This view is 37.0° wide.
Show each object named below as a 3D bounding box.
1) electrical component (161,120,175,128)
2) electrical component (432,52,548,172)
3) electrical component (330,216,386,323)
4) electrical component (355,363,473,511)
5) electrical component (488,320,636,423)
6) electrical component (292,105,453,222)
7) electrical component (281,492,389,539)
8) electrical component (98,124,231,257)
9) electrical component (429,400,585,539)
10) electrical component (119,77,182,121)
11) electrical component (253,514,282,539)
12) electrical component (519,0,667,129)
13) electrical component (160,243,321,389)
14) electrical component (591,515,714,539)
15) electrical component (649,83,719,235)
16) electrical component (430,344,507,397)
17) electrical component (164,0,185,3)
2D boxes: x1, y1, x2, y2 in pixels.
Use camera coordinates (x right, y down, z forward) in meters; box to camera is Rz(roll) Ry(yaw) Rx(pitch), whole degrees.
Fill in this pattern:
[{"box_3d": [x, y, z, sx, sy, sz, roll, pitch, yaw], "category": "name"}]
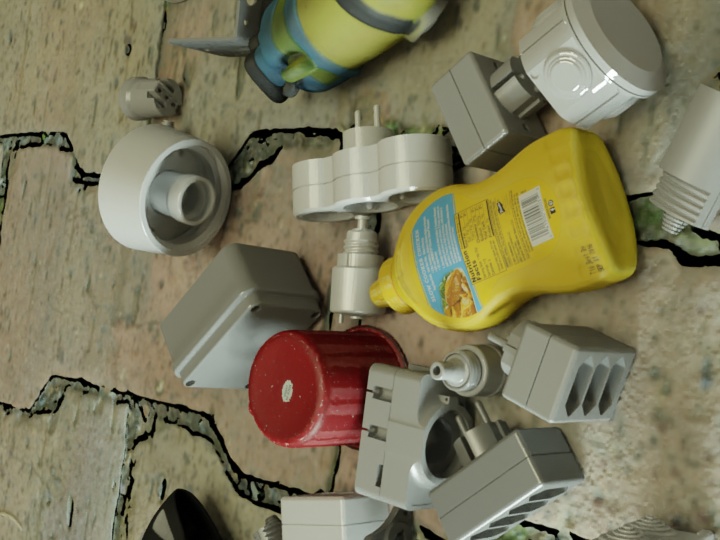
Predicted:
[{"box_3d": [-0.179, -0.093, 0.958, 0.043, 0.043, 0.081, 21, 101, 43], "category": "electrical component"}, {"box_3d": [0.096, -0.111, 0.691, 0.077, 0.047, 0.065, -39, 60, 36], "category": "electrical component"}, {"box_3d": [0.000, 0.000, 0.778, 0.040, 0.040, 0.078, 0, 86, 44], "category": "electrical component"}, {"box_3d": [0.038, 0.111, 0.723, 0.056, 0.050, 0.089, 8, 91, 45], "category": "electrical component"}, {"box_3d": [0.111, 0.054, 0.647, 0.077, 0.066, 0.047, 28, 105, 42], "category": "electrical component"}, {"box_3d": [0.006, -0.081, 0.772, 0.138, 0.052, 0.073, -9, 79, 43], "category": "electrical component"}, {"box_3d": [-0.017, 0.199, 0.769, 0.066, 0.047, 0.076, -12, 78, 43], "category": "electrical component"}, {"box_3d": [-0.154, -0.063, 0.891, 0.060, 0.108, 0.108, 17, 98, 37], "category": "electrical component"}, {"box_3d": [0.084, 0.120, 0.680, 0.083, 0.047, 0.075, -43, 58, 32], "category": "electrical component"}, {"box_3d": [-0.190, -0.156, 0.979, 0.046, 0.040, 0.040, 5, 89, 39], "category": "electrical component"}, {"box_3d": [-0.052, 0.221, 0.803, 0.043, 0.043, 0.081, -46, 57, 31], "category": "electrical component"}, {"box_3d": [0.137, -0.127, 0.632, 0.051, 0.080, 0.080, -37, 62, 41], "category": "electrical component"}, {"box_3d": [-0.093, 0.039, 0.838, 0.113, 0.078, 0.057, -47, 54, 30], "category": "electrical component"}, {"box_3d": [0.151, 0.185, 0.574, 0.048, 0.100, 0.099, 3, 88, 32], "category": "electrical component"}, {"box_3d": [0.191, -0.058, 0.598, 0.043, 0.043, 0.081, 37, 111, 40], "category": "electrical component"}, {"box_3d": [0.069, 0.064, 0.690, 0.035, 0.061, 0.035, -5, 83, 44], "category": "electrical component"}, {"box_3d": [-0.183, -0.302, 0.971, 0.108, 0.060, 0.108, -6, 81, 44], "category": "electrical component"}]
